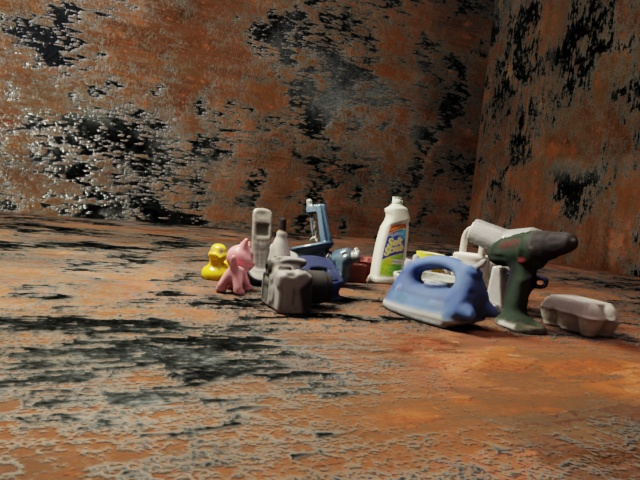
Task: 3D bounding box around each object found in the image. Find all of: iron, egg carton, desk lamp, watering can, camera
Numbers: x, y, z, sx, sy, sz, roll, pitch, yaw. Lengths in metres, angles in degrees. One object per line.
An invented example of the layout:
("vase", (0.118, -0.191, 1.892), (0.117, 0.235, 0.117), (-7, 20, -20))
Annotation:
("iron", (0.233, 0.093, 1.176), (0.119, 0.141, 0.257), (2, 6, -43))
("egg carton", (0.554, 0.160, 1.224), (0.107, 0.069, 0.150), (4, 5, -27))
("desk lamp", (0.418, 0.063, 1.353), (0.202, 0.213, 0.118), (8, 5, 29))
("watering can", (0.414, 0.059, 1.550), (0.173, 0.194, 0.100), (2, 6, -43))
("camera", (-0.039, 0.087, 1.149), (0.137, 0.101, 0.143), (4, 4, -22))

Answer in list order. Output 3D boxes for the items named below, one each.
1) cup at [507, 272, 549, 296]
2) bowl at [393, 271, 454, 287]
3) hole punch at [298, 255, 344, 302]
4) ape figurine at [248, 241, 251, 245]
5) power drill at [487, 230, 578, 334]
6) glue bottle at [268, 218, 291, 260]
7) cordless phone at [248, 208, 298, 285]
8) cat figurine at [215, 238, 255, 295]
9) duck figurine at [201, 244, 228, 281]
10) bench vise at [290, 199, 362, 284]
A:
("cup", (0.505, 0.127, 1.432), (0.117, 0.095, 0.092), (8, 5, 26))
("bowl", (0.249, 0.118, 1.323), (0.167, 0.075, 0.167), (6, 4, 0))
("hole punch", (-0.005, 0.085, 1.286), (0.109, 0.091, 0.100), (4, 5, -25))
("ape figurine", (-0.191, 0.049, 1.509), (0.078, 0.092, 0.075), (2, 5, -41))
("power drill", (0.423, 0.080, 1.166), (0.076, 0.208, 0.229), (4, 4, -21))
("glue bottle", (-0.088, 0.038, 1.245), (0.037, 0.173, 0.077), (3, 5, -34))
("cordless phone", (-0.112, 0.018, 1.411), (0.148, 0.185, 0.094), (4, 5, -29))
("cat figurine", (-0.182, 0.054, 1.271), (0.067, 0.118, 0.128), (6, 4, 5))
("duck figurine", (-0.252, 0.052, 1.423), (0.077, 0.086, 0.105), (7, 4, 12))
("bench vise", (0.016, 0.005, 1.535), (0.207, 0.220, 0.122), (7, 4, 8))
